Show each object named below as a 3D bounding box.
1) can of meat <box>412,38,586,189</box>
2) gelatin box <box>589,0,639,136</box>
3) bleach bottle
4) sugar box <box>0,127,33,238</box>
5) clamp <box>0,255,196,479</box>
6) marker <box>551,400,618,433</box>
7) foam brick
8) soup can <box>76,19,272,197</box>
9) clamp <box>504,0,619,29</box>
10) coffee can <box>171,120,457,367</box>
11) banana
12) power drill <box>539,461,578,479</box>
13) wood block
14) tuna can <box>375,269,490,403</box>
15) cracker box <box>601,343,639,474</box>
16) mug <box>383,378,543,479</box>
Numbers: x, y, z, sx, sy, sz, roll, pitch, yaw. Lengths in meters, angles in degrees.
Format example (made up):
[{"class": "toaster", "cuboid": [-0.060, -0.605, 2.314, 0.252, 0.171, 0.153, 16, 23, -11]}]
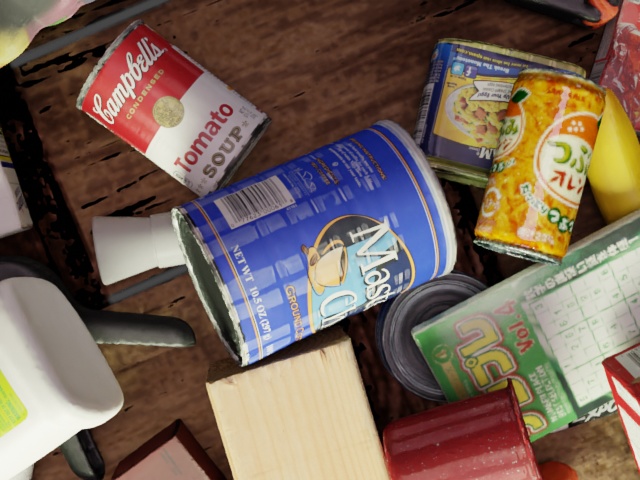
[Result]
[{"class": "can of meat", "cuboid": [0.111, -0.076, 0.676, 0.102, 0.057, 0.084, 13, 90, -3]}, {"class": "gelatin box", "cuboid": [0.217, -0.112, 0.692, 0.073, 0.030, 0.089, 17, 92, -3]}, {"class": "bleach bottle", "cuboid": [-0.241, 0.131, 0.645, 0.251, 0.068, 0.102, -38, 75, 15]}, {"class": "sugar box", "cuboid": [-0.253, -0.077, 0.668, 0.093, 0.048, 0.176, -17, 96, -3]}, {"class": "clamp", "cuboid": [-0.167, 0.058, 0.678, 0.171, 0.039, 0.120, 43, 89, -3]}, {"class": "marker", "cuboid": [0.178, 0.110, 0.704, 0.121, 0.020, 0.020, -18, 93, -2]}, {"class": "foam brick", "cuboid": [-0.088, 0.163, 0.679, 0.053, 0.051, 0.078, -36, 93, -3]}, {"class": "soup can", "cuboid": [-0.090, -0.079, 0.663, 0.102, 0.068, 0.068, 37, 90, -4]}, {"class": "clamp", "cuboid": [0.125, -0.229, 0.681, 0.164, 0.036, 0.210, -45, 89, 0]}, {"class": "coffee can", "cuboid": [-0.004, 0.001, 0.638, 0.140, 0.103, 0.103, -24, 93, -14]}, {"class": "banana", "cuboid": [0.221, -0.009, 0.684, 0.197, 0.037, 0.069, 42, 69, -16]}, {"class": "power drill", "cuboid": [0.155, 0.244, 0.688, 0.184, 0.057, 0.187, -18, 93, -1]}, {"class": "wood block", "cuboid": [0.001, 0.167, 0.664, 0.091, 0.090, 0.206, -16, 92, -3]}, {"class": "tuna can", "cuboid": [0.080, 0.061, 0.691, 0.086, 0.034, 0.086, 0, 92, -2]}, {"class": "cracker box", "cuboid": [0.286, 0.137, 0.651, 0.164, 0.072, 0.213, -24, 113, -1]}, {"class": "mug", "cuboid": [0.090, 0.147, 0.625, 0.081, 0.093, 0.117, -17, 100, 8]}]
